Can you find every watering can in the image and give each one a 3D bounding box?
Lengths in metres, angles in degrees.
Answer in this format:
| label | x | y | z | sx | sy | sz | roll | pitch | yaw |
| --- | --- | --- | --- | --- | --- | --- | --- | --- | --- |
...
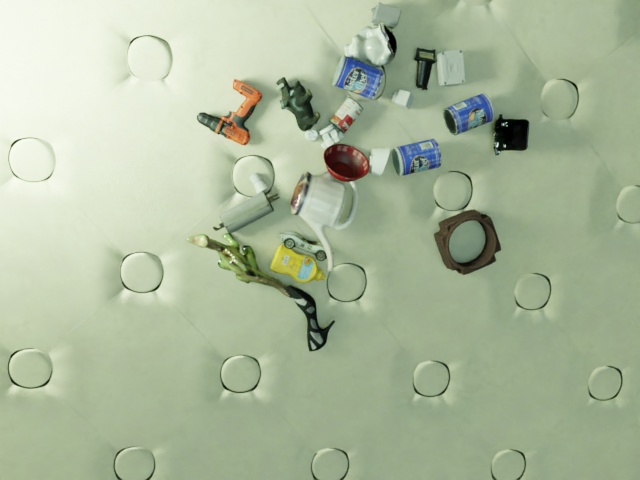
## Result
| label | x | y | z | sx | sy | sz | roll | pitch | yaw |
| --- | --- | --- | --- | --- | --- | --- | --- | --- | --- |
| watering can | 0.005 | -0.087 | 1.720 | 0.224 | 0.103 | 0.351 | 19 | 77 | -10 |

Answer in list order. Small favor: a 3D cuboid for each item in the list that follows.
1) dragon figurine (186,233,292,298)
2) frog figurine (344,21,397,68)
| label | x | y | z | sx | sy | sz | roll | pitch | yaw |
| --- | --- | --- | --- | --- | --- | --- | --- | --- | --- |
| dragon figurine | -0.245 | 0.091 | 1.668 | 0.409 | 0.243 | 0.122 | 33 | 90 | -8 |
| frog figurine | 0.168 | -0.630 | 1.696 | 0.158 | 0.125 | 0.136 | -17 | 114 | 33 |
